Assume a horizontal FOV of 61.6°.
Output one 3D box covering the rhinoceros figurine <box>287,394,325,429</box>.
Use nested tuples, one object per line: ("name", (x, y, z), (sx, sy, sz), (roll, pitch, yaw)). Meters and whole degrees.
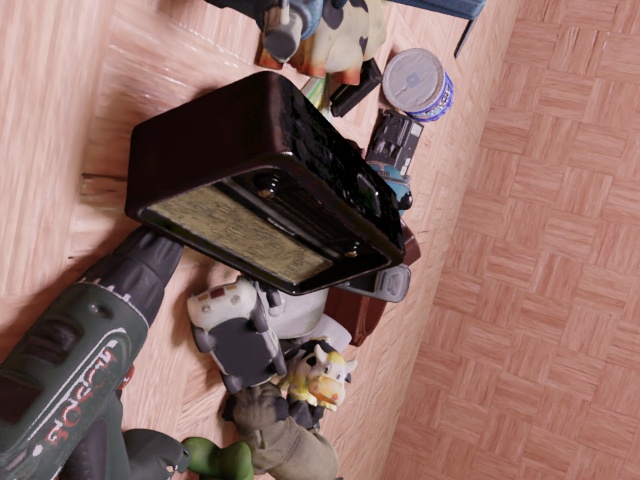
("rhinoceros figurine", (-0.024, 0.298, 0.919), (0.190, 0.073, 0.112), (-45, 146, -53))

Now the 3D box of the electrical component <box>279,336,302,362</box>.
("electrical component", (-0.053, 0.149, 0.715), (0.063, 0.021, 0.094), (-27, 155, -28))

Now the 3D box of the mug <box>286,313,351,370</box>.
("mug", (-0.014, 0.178, 0.854), (0.107, 0.081, 0.109), (-52, 171, -20))

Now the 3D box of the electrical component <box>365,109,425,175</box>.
("electrical component", (0.131, -0.159, 0.968), (0.115, 0.058, 0.134), (-5, 118, -68))

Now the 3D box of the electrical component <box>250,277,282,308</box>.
("electrical component", (-0.058, 0.012, 0.556), (0.078, 0.045, 0.102), (-42, 114, -59))

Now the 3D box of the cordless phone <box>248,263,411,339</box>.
("cordless phone", (0.008, 0.061, 0.636), (0.089, 0.184, 0.146), (-37, 140, -67))

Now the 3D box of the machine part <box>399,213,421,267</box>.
("machine part", (0.064, -0.032, 0.695), (0.056, 0.179, 0.179), (-36, 158, 2))

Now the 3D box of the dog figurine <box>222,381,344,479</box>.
("dog figurine", (-0.040, 0.270, 0.716), (0.190, 0.172, 0.121), (95, 11, -51))

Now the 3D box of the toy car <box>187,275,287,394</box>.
("toy car", (-0.086, 0.109, 0.581), (0.201, 0.073, 0.056), (79, -11, -55))

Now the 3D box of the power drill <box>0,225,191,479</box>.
("power drill", (-0.153, 0.122, 0.401), (0.232, 0.086, 0.207), (-60, 162, -47))

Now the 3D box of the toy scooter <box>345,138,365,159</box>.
("toy scooter", (-0.022, -0.081, 0.503), (0.075, 0.135, 0.183), (-71, 160, -1))

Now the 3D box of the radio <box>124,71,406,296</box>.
("radio", (-0.027, -0.028, 0.434), (0.229, 0.131, 0.073), (34, 44, -55))

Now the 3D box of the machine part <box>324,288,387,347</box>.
("machine part", (0.078, 0.079, 0.996), (0.201, 0.087, 0.201), (-39, 141, -57))

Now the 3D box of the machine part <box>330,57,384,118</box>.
("machine part", (0.050, -0.200, 0.689), (0.084, 0.039, 0.139), (-48, -170, 26))

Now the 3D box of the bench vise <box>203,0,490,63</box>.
("bench vise", (0.036, -0.217, 0.416), (0.128, 0.241, 0.224), (117, -20, -50))

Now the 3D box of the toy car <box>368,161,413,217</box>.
("toy car", (0.092, -0.074, 0.883), (0.161, 0.109, 0.103), (94, 4, -56))

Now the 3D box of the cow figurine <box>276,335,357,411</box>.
("cow figurine", (0.003, 0.173, 0.719), (0.098, 0.068, 0.167), (-65, -168, -19))

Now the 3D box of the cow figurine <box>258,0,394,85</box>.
("cow figurine", (0.018, -0.232, 0.570), (0.195, 0.086, 0.127), (-25, 132, -60))

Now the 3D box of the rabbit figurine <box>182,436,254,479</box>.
("rabbit figurine", (-0.129, 0.301, 0.623), (0.170, 0.121, 0.158), (-74, 167, -69))
